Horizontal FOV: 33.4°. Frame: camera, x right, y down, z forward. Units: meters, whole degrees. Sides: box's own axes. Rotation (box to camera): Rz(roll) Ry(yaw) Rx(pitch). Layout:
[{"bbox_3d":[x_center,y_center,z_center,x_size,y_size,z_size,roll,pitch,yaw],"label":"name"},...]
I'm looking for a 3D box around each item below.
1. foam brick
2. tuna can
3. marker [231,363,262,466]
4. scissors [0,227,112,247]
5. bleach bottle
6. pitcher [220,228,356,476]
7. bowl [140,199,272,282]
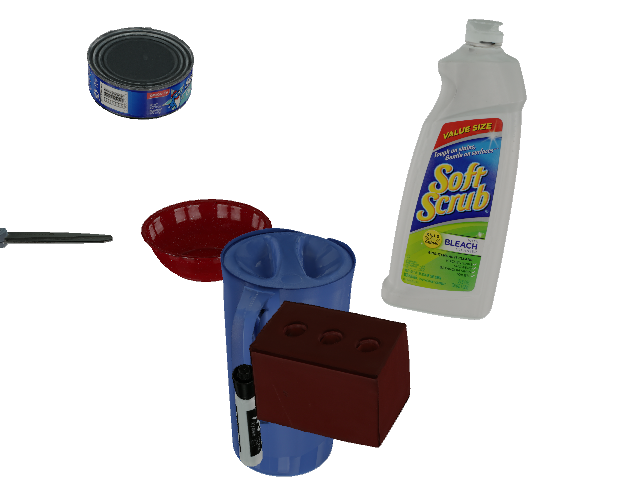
[{"bbox_3d":[0.006,0.075,0.603,0.078,0.051,0.053,9,31,20],"label":"foam brick"},{"bbox_3d":[-0.147,-0.137,0.874,0.086,0.034,0.086,5,44,-5],"label":"tuna can"},{"bbox_3d":[-0.056,0.136,0.829,0.020,0.020,0.121,0,-43,0],"label":"marker"},{"bbox_3d":[-0.283,0.004,0.878,0.202,0.016,0.096,6,24,6],"label":"scissors"},{"bbox_3d":[0.116,-0.062,0.915,0.103,0.251,0.068,9,18,13],"label":"bleach bottle"},{"bbox_3d":[-0.041,0.122,1.089,0.149,0.243,0.145,-9,28,-22],"label":"pitcher"},{"bbox_3d":[-0.141,0.006,1.330,0.162,0.055,0.162,1,27,-1],"label":"bowl"}]
